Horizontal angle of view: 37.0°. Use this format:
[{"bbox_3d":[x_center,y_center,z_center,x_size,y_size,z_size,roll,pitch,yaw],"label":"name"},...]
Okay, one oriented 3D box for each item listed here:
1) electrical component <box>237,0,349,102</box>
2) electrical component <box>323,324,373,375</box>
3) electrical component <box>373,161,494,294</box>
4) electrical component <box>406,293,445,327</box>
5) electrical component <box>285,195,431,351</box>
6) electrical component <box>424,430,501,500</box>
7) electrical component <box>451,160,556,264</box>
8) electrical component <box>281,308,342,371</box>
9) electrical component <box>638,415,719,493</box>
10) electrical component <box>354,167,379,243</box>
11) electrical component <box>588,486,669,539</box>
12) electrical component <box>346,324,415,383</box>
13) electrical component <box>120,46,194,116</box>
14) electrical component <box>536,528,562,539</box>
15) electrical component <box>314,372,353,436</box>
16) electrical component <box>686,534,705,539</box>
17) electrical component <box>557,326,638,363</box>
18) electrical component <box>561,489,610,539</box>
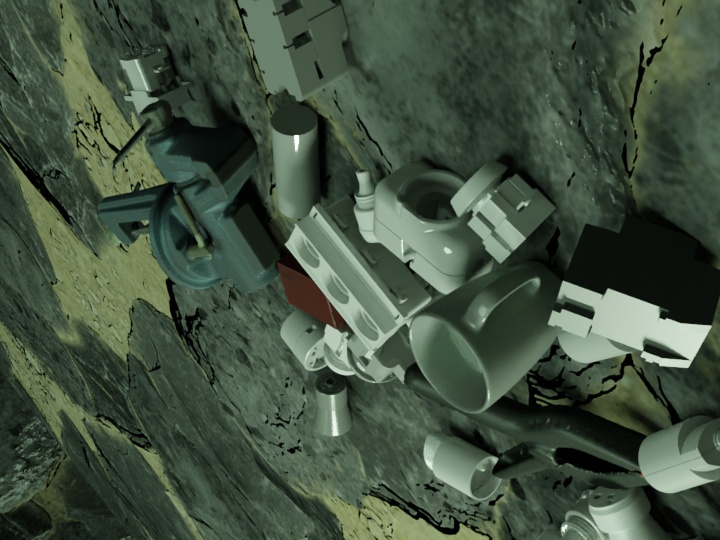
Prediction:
[{"bbox_3d":[-0.048,-0.183,0.814,0.050,0.056,0.089,24,140,47],"label":"electrical component"},{"bbox_3d":[-0.009,0.071,1.056,0.066,0.048,0.055,45,145,19],"label":"electrical component"},{"bbox_3d":[0.056,-0.036,0.812,0.095,0.054,0.059,41,150,27],"label":"electrical component"},{"bbox_3d":[0.086,0.050,0.868,0.065,0.047,0.077,57,153,-4],"label":"electrical component"},{"bbox_3d":[0.000,0.000,0.936,0.121,0.063,0.078,51,154,9],"label":"electrical component"},{"bbox_3d":[0.091,0.181,1.016,0.081,0.043,0.043,22,138,49],"label":"electrical component"},{"bbox_3d":[0.097,-0.043,0.747,0.055,0.048,0.066,45,153,5],"label":"electrical component"},{"bbox_3d":[-0.049,0.068,1.109,0.047,0.055,0.055,45,152,29],"label":"electrical component"},{"bbox_3d":[0.226,0.121,0.719,0.043,0.043,0.081,52,154,7],"label":"electrical component"},{"bbox_3d":[0.011,-0.055,0.888,0.035,0.035,0.061,18,133,51],"label":"electrical component"},{"bbox_3d":[0.208,0.195,0.835,0.055,0.045,0.045,61,153,-10],"label":"electrical component"},{"bbox_3d":[0.020,0.071,0.992,0.078,0.058,0.057,51,151,9],"label":"electrical component"},{"bbox_3d":[-0.209,-0.193,1.089,0.081,0.042,0.063,13,128,52],"label":"electrical component"},{"bbox_3d":[0.194,0.274,0.938,0.096,0.061,0.061,11,130,45],"label":"electrical component"},{"bbox_3d":[-0.031,0.145,1.182,0.044,0.044,0.065,34,142,36],"label":"electrical component"},{"bbox_3d":[0.239,0.238,0.812,0.042,0.064,0.081,52,153,5],"label":"electrical component"},{"bbox_3d":[0.171,0.035,0.713,0.043,0.043,0.081,56,154,-2],"label":"electrical component"},{"bbox_3d":[0.184,0.213,0.875,0.048,0.062,0.048,40,150,29],"label":"electrical component"}]
